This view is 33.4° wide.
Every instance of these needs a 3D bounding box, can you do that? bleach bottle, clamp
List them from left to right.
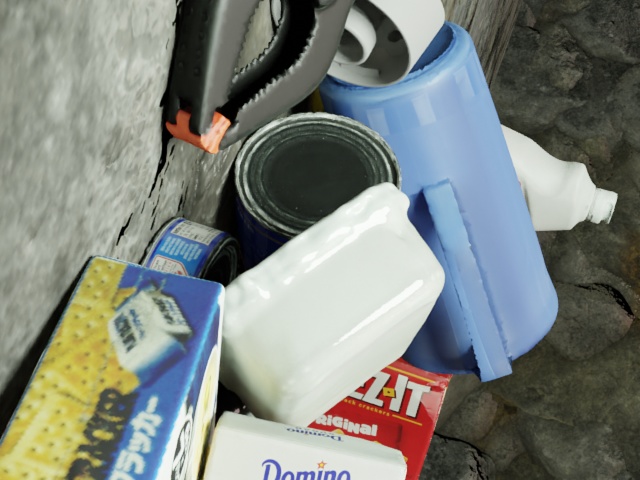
[{"bbox_3d":[-0.001,-0.131,0.520,0.164,0.036,0.210,30,87,-52],"label":"clamp"},{"bbox_3d":[0.143,-0.071,0.963,0.103,0.251,0.068,98,14,-47],"label":"bleach bottle"}]

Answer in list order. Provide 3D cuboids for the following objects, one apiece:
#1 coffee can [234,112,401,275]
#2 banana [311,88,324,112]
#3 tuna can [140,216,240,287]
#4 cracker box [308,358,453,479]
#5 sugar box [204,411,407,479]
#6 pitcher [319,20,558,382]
[{"bbox_3d":[-0.005,0.001,0.701,0.140,0.103,0.102,95,16,-54],"label":"coffee can"},{"bbox_3d":[0.029,-0.157,0.819,0.197,0.037,0.070,-65,-175,-30],"label":"banana"},{"bbox_3d":[-0.074,0.033,0.573,0.086,0.034,0.086,19,89,-81],"label":"tuna can"},{"bbox_3d":[0.028,0.174,1.029,0.072,0.164,0.214,-60,165,-57],"label":"cracker box"},{"bbox_3d":[-0.022,0.178,0.511,0.048,0.093,0.176,-109,-148,-90],"label":"sugar box"},{"bbox_3d":[0.086,-0.025,0.764,0.144,0.149,0.243,-44,129,-31],"label":"pitcher"}]
